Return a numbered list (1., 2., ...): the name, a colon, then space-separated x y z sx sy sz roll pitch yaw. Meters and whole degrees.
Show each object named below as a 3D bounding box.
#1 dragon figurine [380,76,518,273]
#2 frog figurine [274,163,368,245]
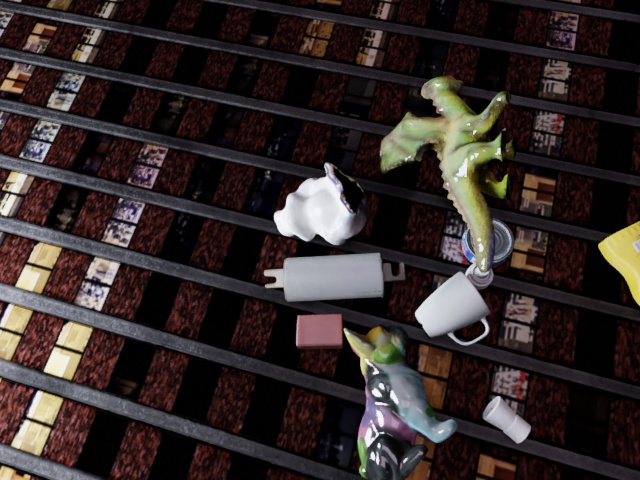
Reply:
1. dragon figurine: 0.227 -0.149 0.951 0.243 0.120 0.417 6 66 28
2. frog figurine: 0.003 -0.047 0.936 0.157 0.123 0.138 -39 78 29
